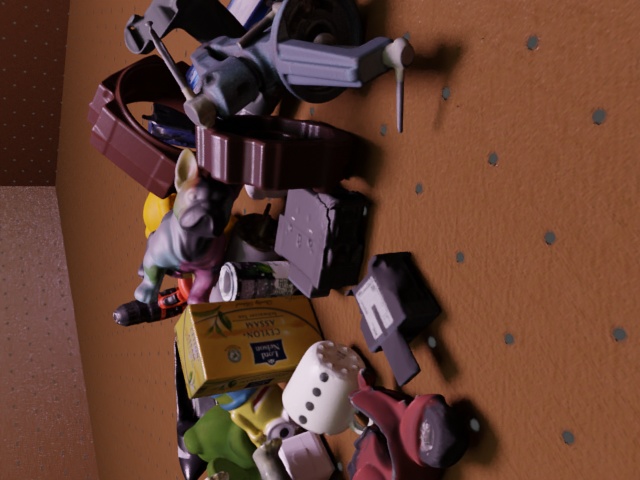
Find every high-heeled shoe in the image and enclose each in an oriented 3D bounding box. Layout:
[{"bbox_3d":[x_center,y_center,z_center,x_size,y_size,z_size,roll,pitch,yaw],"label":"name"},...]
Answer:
[{"bbox_3d":[-0.219,0.268,0.919,0.249,0.086,0.145,-95,-13,-55],"label":"high-heeled shoe"}]

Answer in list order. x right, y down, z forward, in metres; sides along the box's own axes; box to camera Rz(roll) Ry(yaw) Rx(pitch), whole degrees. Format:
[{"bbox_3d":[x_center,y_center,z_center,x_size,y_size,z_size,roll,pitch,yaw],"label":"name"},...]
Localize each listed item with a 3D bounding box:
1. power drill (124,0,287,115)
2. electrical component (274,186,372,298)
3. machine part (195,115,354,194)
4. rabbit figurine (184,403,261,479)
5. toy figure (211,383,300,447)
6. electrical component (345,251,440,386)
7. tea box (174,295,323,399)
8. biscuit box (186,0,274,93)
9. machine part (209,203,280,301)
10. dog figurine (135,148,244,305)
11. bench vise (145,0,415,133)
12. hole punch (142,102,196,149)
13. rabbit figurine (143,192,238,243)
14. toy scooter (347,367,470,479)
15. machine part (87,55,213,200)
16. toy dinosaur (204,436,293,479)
[{"bbox_3d":[-0.124,-0.214,0.652,0.232,0.207,0.086,-49,44,19],"label":"power drill"},{"bbox_3d":[-0.001,-0.002,0.637,0.115,0.058,0.134,36,123,53],"label":"electrical component"},{"bbox_3d":[-0.053,-0.101,0.608,0.180,0.179,0.056,37,126,51],"label":"machine part"},{"bbox_3d":[-0.105,0.314,0.769,0.170,0.159,0.121,40,117,30],"label":"rabbit figurine"},{"bbox_3d":[-0.096,0.205,0.727,0.180,0.082,0.089,45,174,-10],"label":"toy figure"},{"bbox_3d":[0.077,0.077,0.526,0.119,0.048,0.074,63,141,32],"label":"electrical component"},{"bbox_3d":[-0.085,0.129,0.672,0.068,0.169,0.098,-50,53,43],"label":"tea box"},{"bbox_3d":[-0.112,-0.269,0.747,0.202,0.063,0.059,-42,58,37],"label":"biscuit box"},{"bbox_3d":[-0.110,0.046,0.795,0.079,0.079,0.243,61,139,35],"label":"machine part"},{"bbox_3d":[-0.173,-0.023,0.741,0.192,0.108,0.219,-111,40,-62],"label":"dog figurine"},{"bbox_3d":[-0.020,-0.179,0.532,0.241,0.224,0.128,24,138,43],"label":"bench vise"},{"bbox_3d":[-0.244,-0.201,0.943,0.092,0.142,0.116,-55,34,43],"label":"hole punch"},{"bbox_3d":[-0.218,-0.027,0.906,0.173,0.121,0.162,22,72,26],"label":"rabbit figurine"},{"bbox_3d":[0.067,0.206,0.530,0.135,0.075,0.183,42,124,47],"label":"toy scooter"},{"bbox_3d":[-0.219,-0.171,0.803,0.201,0.201,0.087,39,134,-5],"label":"machine part"},{"bbox_3d":[-0.081,0.377,0.615,0.192,0.131,0.404,49,124,30],"label":"toy dinosaur"}]
